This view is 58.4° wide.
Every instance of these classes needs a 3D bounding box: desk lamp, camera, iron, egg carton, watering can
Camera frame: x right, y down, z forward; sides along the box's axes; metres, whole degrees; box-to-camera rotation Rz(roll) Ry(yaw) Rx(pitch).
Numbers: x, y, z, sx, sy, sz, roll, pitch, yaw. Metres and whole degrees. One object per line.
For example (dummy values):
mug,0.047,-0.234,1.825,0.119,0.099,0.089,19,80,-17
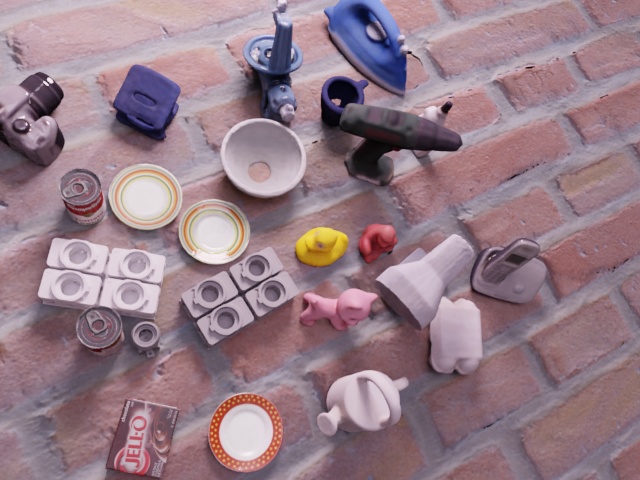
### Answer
desk lamp,0.185,0.075,1.058,0.203,0.213,0.118,-40,85,-24
camera,-0.516,-0.232,1.026,0.143,0.100,0.137,35,66,-2
iron,0.129,-0.454,1.263,0.119,0.141,0.258,-37,84,-23
egg carton,0.262,0.187,1.120,0.107,0.069,0.150,6,70,-14
watering can,0.078,0.278,0.969,0.101,0.194,0.173,44,66,2

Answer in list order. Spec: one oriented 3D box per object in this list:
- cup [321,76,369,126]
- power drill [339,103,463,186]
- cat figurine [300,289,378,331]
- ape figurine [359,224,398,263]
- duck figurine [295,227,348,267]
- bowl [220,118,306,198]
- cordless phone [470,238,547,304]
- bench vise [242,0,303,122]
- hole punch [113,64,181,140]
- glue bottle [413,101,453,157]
cup,0.047,-0.290,1.209,0.118,0.095,0.091,-37,84,-23
power drill,0.138,-0.188,1.138,0.230,0.208,0.075,17,68,-9
cat figurine,0.037,0.122,1.052,0.128,0.117,0.067,8,70,-13
ape figurine,0.120,-0.002,1.133,0.078,0.092,0.076,5,70,-14
duck figurine,0.010,0.004,1.103,0.105,0.086,0.077,-10,75,-19
bowl,-0.115,-0.149,1.126,0.168,0.074,0.167,5,70,-14
cordless phone,0.400,0.056,1.141,0.148,0.185,0.094,14,68,-10
bench vise,-0.070,-0.348,1.127,0.122,0.219,0.207,-28,81,-22
hole punch,-0.329,-0.263,1.095,0.109,0.091,0.101,26,67,-6
glue bottle,0.234,-0.244,1.204,0.037,0.173,0.078,-25,80,-22
